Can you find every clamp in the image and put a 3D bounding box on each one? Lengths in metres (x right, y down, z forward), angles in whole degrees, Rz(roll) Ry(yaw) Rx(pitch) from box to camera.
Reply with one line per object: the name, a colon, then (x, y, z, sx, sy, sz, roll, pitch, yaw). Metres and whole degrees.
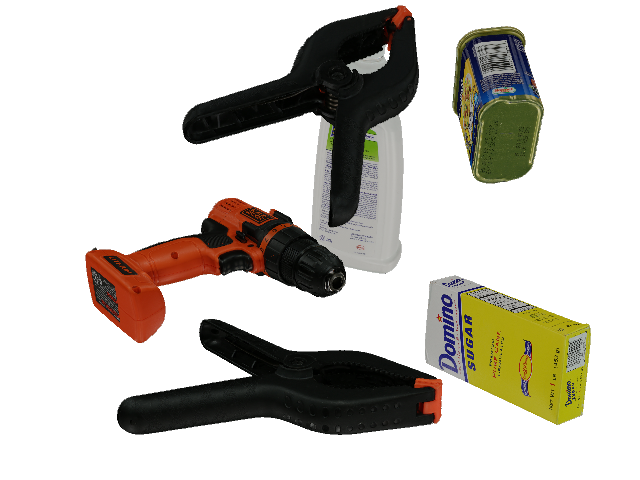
clamp: (-0.019, 0.097, 0.753, 0.210, 0.036, 0.164, 2, 18, 7)
clamp: (0.014, -0.082, 0.658, 0.171, 0.120, 0.039, -40, -18, -24)

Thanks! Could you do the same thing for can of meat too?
can of meat: (0.146, -0.110, 0.881, 0.057, 0.084, 0.102, -5, -39, -1)

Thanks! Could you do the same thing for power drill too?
power drill: (-0.094, 0.027, 0.931, 0.187, 0.057, 0.185, -19, 28, -32)

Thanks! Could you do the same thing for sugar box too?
sugar box: (0.178, 0.103, 1.042, 0.048, 0.093, 0.177, -12, 21, -40)

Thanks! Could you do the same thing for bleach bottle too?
bleach bottle: (0.047, -0.091, 1.110, 0.102, 0.251, 0.068, 13, 33, 11)
